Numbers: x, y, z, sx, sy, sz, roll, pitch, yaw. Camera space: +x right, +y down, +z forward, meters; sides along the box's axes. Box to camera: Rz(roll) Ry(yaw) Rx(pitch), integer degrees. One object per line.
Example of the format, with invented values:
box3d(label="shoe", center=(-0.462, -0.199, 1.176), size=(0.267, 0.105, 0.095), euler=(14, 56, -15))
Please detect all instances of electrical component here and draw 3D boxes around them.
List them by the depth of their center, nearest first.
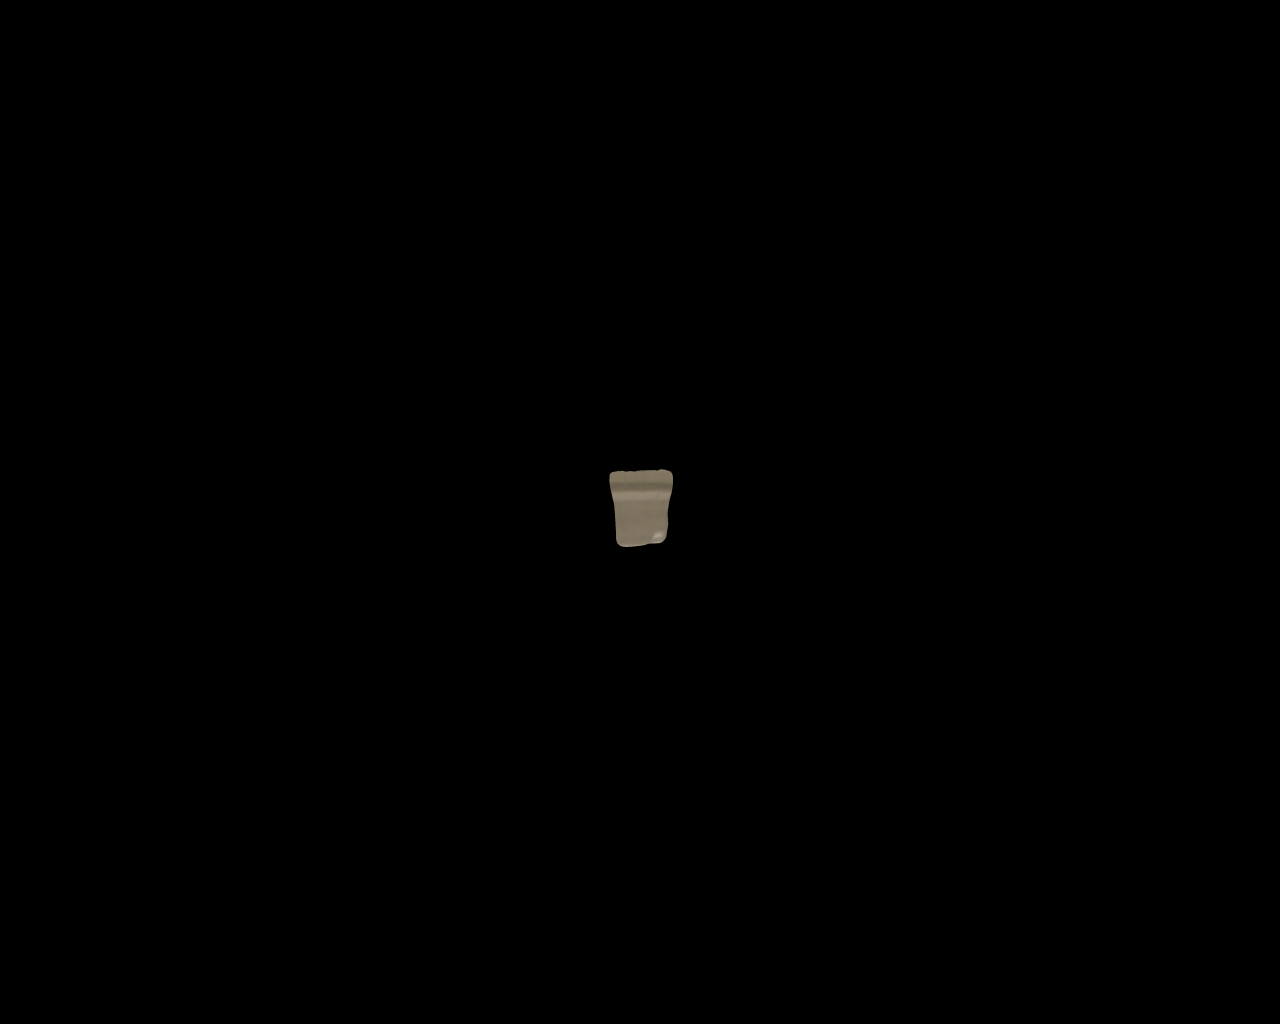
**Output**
box3d(label="electrical component", center=(0.001, -0.003, 0.650), size=(0.040, 0.046, 0.040), euler=(0, 0, 0))
